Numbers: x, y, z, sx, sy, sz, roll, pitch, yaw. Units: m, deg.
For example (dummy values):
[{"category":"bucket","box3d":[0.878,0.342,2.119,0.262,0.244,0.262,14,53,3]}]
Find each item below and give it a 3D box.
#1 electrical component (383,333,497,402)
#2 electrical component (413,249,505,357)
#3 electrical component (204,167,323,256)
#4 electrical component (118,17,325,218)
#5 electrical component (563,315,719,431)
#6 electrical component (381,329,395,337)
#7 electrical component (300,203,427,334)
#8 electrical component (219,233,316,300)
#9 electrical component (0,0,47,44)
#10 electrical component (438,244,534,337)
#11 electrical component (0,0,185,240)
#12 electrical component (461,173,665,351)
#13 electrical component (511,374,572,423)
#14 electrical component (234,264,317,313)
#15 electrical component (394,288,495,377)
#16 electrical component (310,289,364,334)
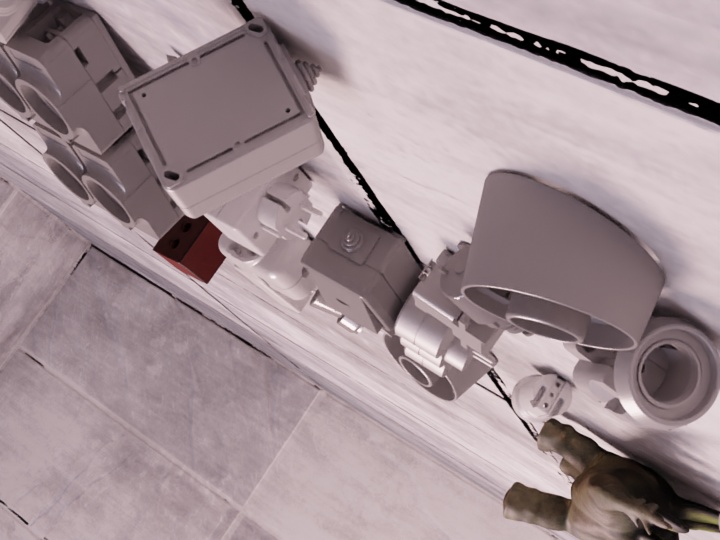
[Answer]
[{"category":"electrical component","box3d":[0.072,0.073,0.991,0.099,0.064,0.099,39,161,16]},{"category":"electrical component","box3d":[0.071,0.021,0.729,0.064,0.042,0.081,33,170,14]},{"category":"electrical component","box3d":[-0.060,-0.045,0.760,0.077,0.065,0.047,28,169,32]},{"category":"electrical component","box3d":[-0.062,-0.077,0.544,0.061,0.096,0.061,62,177,14]},{"category":"electrical component","box3d":[0.153,0.053,0.566,0.078,0.058,0.057,36,173,-10]},{"category":"electrical component","box3d":[0.008,0.020,0.934,0.064,0.042,0.081,41,168,-28]},{"category":"electrical component","box3d":[0.000,0.000,0.800,0.062,0.061,0.096,29,170,25]},{"category":"electrical component","box3d":[-0.085,-0.019,1.013,0.095,0.053,0.059,26,168,40]},{"category":"electrical component","box3d":[-0.248,-0.191,0.704,0.080,0.051,0.080,33,171,6]},{"category":"electrical component","box3d":[0.084,0.016,0.665,0.078,0.040,0.040,40,169,-32]},{"category":"electrical component","box3d":[-0.205,-0.112,0.805,0.105,0.060,0.186,27,155,36]},{"category":"electrical component","box3d":[0.099,0.000,0.531,0.099,0.064,0.099,19,170,4]},{"category":"electrical component","box3d":[0.152,0.105,0.892,0.040,0.040,0.046,34,165,-3]},{"category":"electrical component","box3d":[-0.075,0.007,1.132,0.076,0.047,0.083,23,166,49]},{"category":"electrical component","box3d":[0.075,0.055,0.851,0.074,0.052,0.138,31,171,14]},{"category":"electrical component","box3d":[-0.015,0.031,1.060,0.055,0.045,0.045,35,171,-7]}]
